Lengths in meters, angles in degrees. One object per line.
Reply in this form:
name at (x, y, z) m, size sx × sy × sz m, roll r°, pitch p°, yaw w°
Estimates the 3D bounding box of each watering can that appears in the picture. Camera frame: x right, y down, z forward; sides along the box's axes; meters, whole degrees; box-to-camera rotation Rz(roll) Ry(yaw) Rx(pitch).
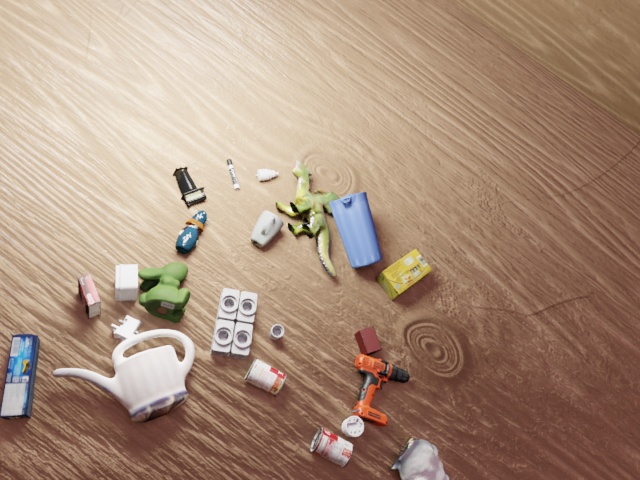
watering can at (-0.490, 0.369, 1.350) m, size 0.350 × 0.102 × 0.227 m, roll -17°, pitch 71°, yaw -26°

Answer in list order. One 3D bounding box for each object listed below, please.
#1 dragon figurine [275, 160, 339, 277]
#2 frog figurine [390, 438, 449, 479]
dragon figurine at (0.005, -0.089, 1.764) m, size 0.246 × 0.120 × 0.412 m, roll -29°, pitch 84°, yaw -37°
frog figurine at (0.301, 0.651, 1.458) m, size 0.160 × 0.120 × 0.139 m, roll 36°, pitch 39°, yaw 15°
